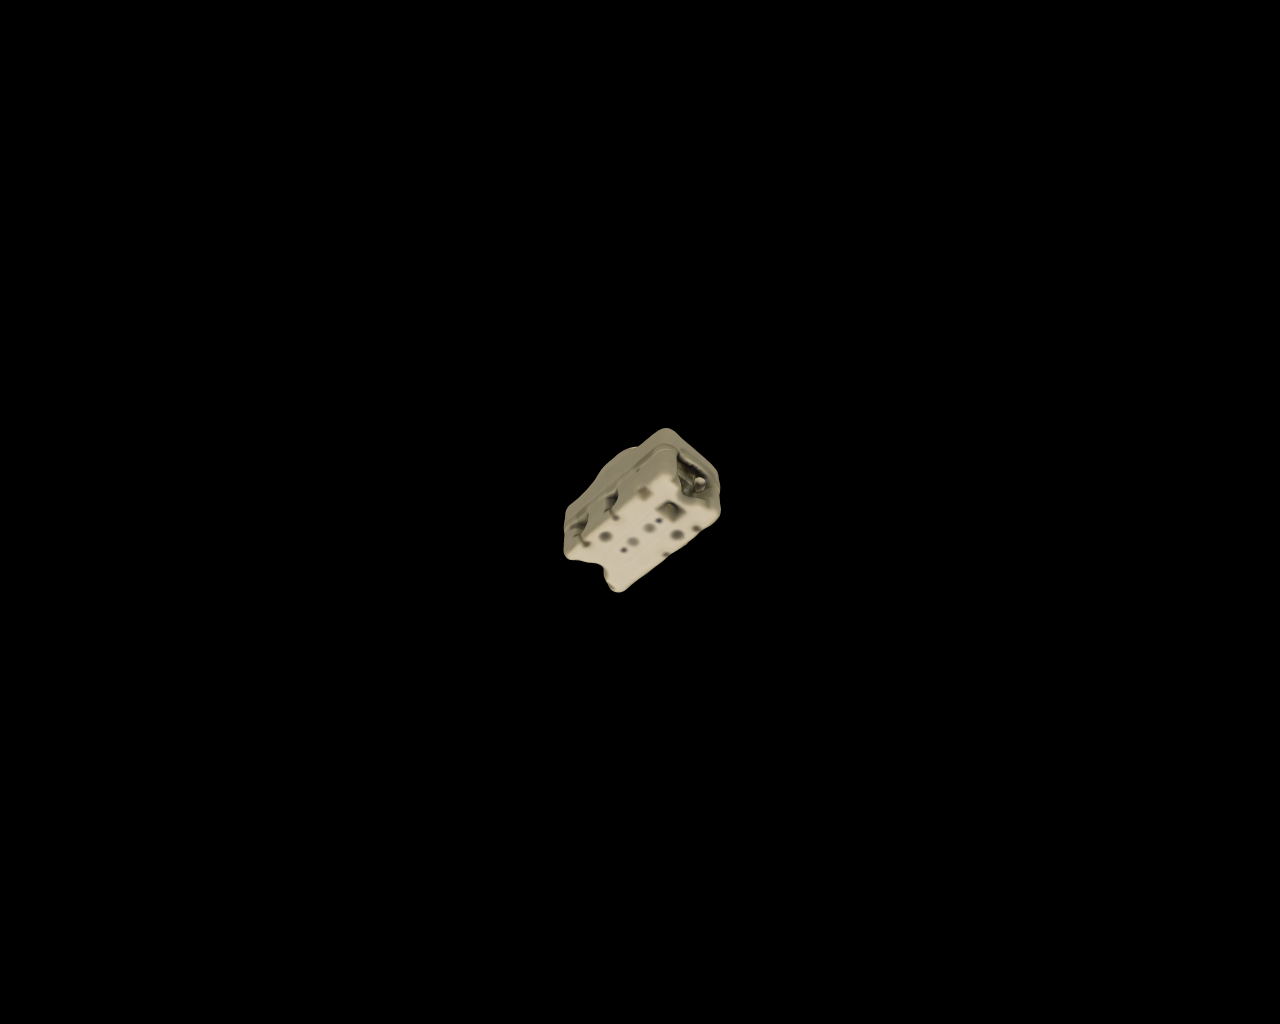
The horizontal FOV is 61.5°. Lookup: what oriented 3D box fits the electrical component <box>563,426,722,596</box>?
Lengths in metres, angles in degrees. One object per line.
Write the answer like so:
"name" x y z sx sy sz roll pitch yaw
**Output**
"electrical component" 0.001 -0.003 0.650 0.050 0.056 0.089 39 -62 -25
